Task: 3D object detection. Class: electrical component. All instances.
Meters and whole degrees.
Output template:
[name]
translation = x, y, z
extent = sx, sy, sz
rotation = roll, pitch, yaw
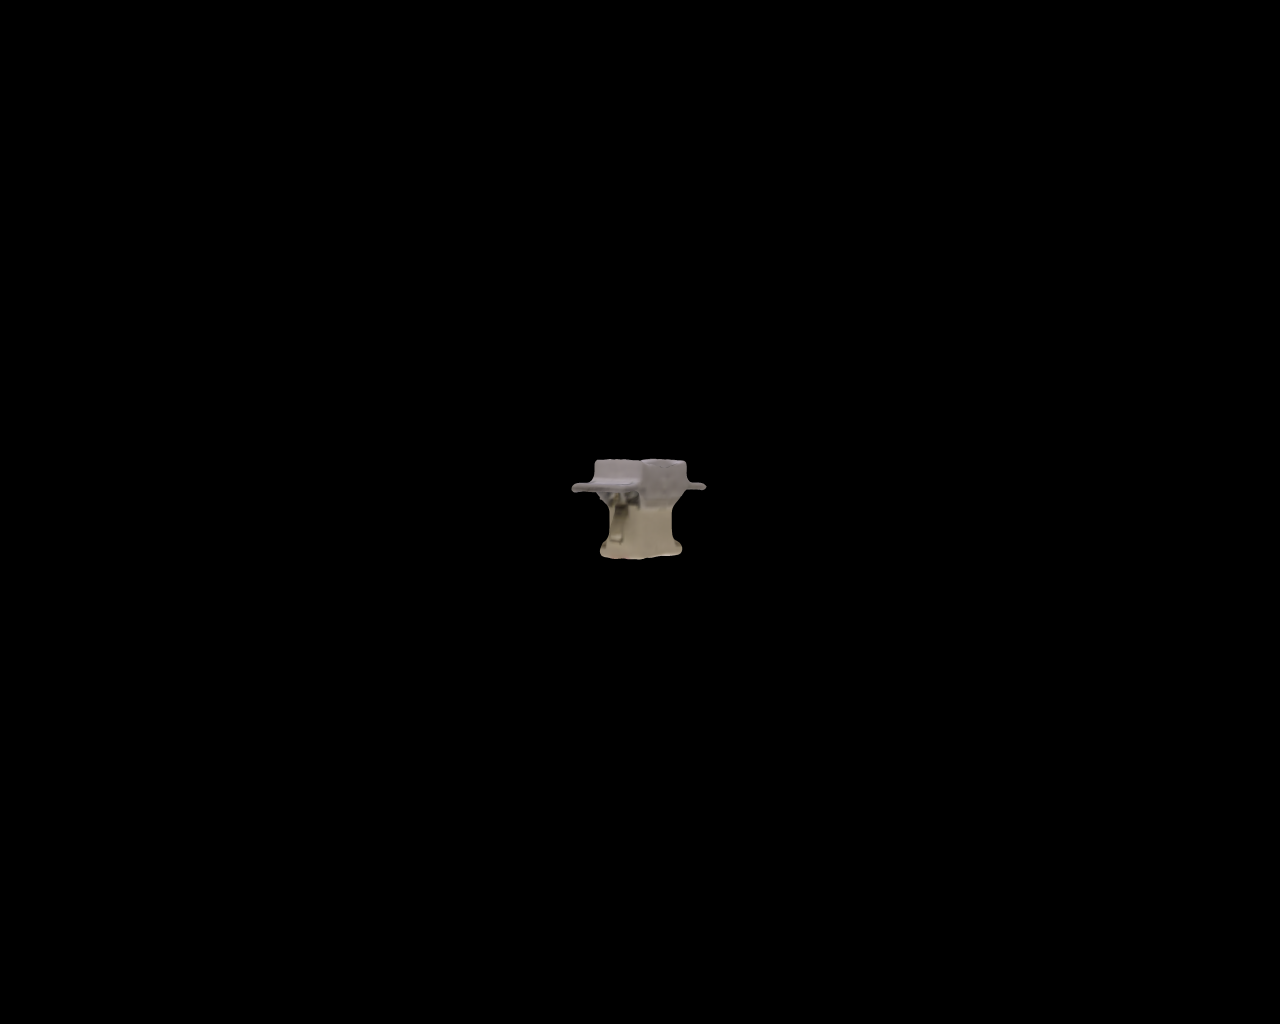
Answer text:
[electrical component]
translation = 0.001, -0.003, 0.650
extent = 0.042, 0.063, 0.081
rotation = 2, 3, 43
